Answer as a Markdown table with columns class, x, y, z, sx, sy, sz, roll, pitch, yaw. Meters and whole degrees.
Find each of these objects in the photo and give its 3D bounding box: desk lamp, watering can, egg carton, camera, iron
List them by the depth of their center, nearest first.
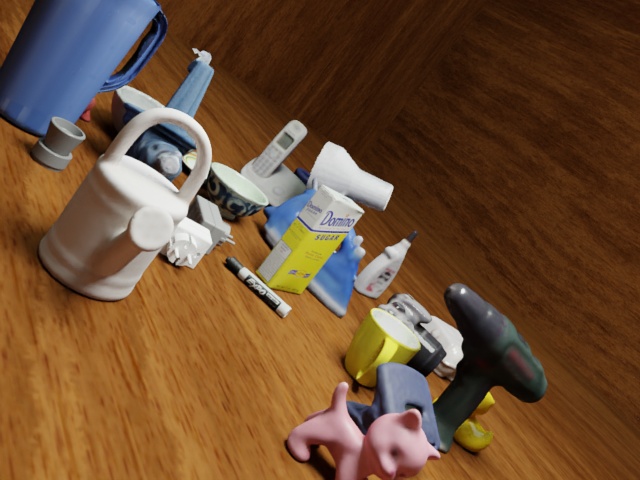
| class | x | y | z | sx | sy | sz | roll | pitch | yaw |
| --- | --- | --- | --- | --- | --- | --- | --- | --- | --- |
| watering can | -0.178 | -0.038 | 0.562 | 0.172 | 0.194 | 0.101 | 48 | 16 | 33 |
| camera | 0.153 | 0.166 | 0.986 | 0.136 | 0.100 | 0.143 | 43 | 14 | 14 |
| iron | 0.010 | 0.004 | 1.044 | 0.119 | 0.141 | 0.257 | 21 | 22 | -53 |
| egg carton | 0.250 | 0.218 | 1.145 | 0.107 | 0.069 | 0.150 | 32 | 15 | -29 |
| desk lamp | 0.038 | -0.068 | 1.197 | 0.203 | 0.213 | 0.118 | 40 | 13 | 2 |

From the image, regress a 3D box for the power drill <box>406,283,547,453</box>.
| class | x | y | z | sx | sy | sz | roll | pitch | yaw |
| --- | --- | --- | --- | --- | --- | --- | --- | --- | --- |
| power drill | 0.203 | 0.190 | 0.808 | 0.230 | 0.208 | 0.075 | 34 | 14 | -22 |

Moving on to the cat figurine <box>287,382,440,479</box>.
| class | x | y | z | sx | sy | sz | roll | pitch | yaw |
| --- | --- | --- | --- | --- | --- | --- | --- | --- | --- |
| cat figurine | 0.052 | 0.198 | 0.572 | 0.127 | 0.117 | 0.067 | 42 | 13 | 10 |

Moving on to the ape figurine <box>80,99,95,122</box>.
| class | x | y | z | sx | sy | sz | roll | pitch | yaw |
| --- | --- | --- | --- | --- | --- | --- | --- | --- | --- |
| ape figurine | -0.385 | -0.253 | 0.932 | 0.076 | 0.092 | 0.077 | 34 | 14 | -23 |

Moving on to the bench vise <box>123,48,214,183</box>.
| class | x | y | z | sx | sy | sz | roll | pitch | yaw |
| --- | --- | --- | --- | --- | --- | --- | --- | --- | --- |
| bench vise | -0.207 | -0.162 | 0.833 | 0.122 | 0.219 | 0.206 | 23 | 21 | -50 |

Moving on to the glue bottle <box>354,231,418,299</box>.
| class | x | y | z | sx | sy | sz | roll | pitch | yaw |
| --- | --- | --- | --- | --- | --- | --- | --- | --- | --- |
| glue bottle | 0.145 | 0.047 | 1.198 | 0.078 | 0.173 | 0.037 | 23 | 21 | -50 |

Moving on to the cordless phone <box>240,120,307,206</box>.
| class | x | y | z | sx | sy | sz | roll | pitch | yaw |
| --- | --- | --- | --- | --- | --- | --- | --- | --- | --- |
| cordless phone | -0.074 | -0.162 | 1.269 | 0.147 | 0.185 | 0.094 | 42 | 13 | 12 |

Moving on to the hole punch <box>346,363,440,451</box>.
| class | x | y | z | sx | sy | sz | roll | pitch | yaw |
| --- | --- | --- | --- | --- | --- | --- | --- | --- | --- |
| hole punch | 0.101 | 0.217 | 0.703 | 0.109 | 0.091 | 0.100 | 27 | 18 | -41 |

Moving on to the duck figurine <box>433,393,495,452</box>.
| class | x | y | z | sx | sy | sz | roll | pitch | yaw |
| --- | --- | --- | --- | --- | --- | --- | --- | --- | --- |
| duck figurine | 0.238 | 0.271 | 0.902 | 0.104 | 0.086 | 0.078 | 46 | 15 | 25 |

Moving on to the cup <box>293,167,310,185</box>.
| class | x | y | z | sx | sy | sz | roll | pitch | yaw |
| --- | --- | --- | --- | --- | --- | --- | --- | --- | --- |
| cup | -0.035 | -0.104 | 1.379 | 0.118 | 0.095 | 0.091 | 36 | 14 | -13 |

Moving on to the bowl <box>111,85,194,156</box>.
| class | x | y | z | sx | sy | sz | roll | pitch | yaw |
| --- | --- | --- | --- | --- | --- | --- | --- | --- | --- |
| bowl | -0.297 | -0.190 | 0.998 | 0.168 | 0.074 | 0.167 | 37 | 13 | -10 |
